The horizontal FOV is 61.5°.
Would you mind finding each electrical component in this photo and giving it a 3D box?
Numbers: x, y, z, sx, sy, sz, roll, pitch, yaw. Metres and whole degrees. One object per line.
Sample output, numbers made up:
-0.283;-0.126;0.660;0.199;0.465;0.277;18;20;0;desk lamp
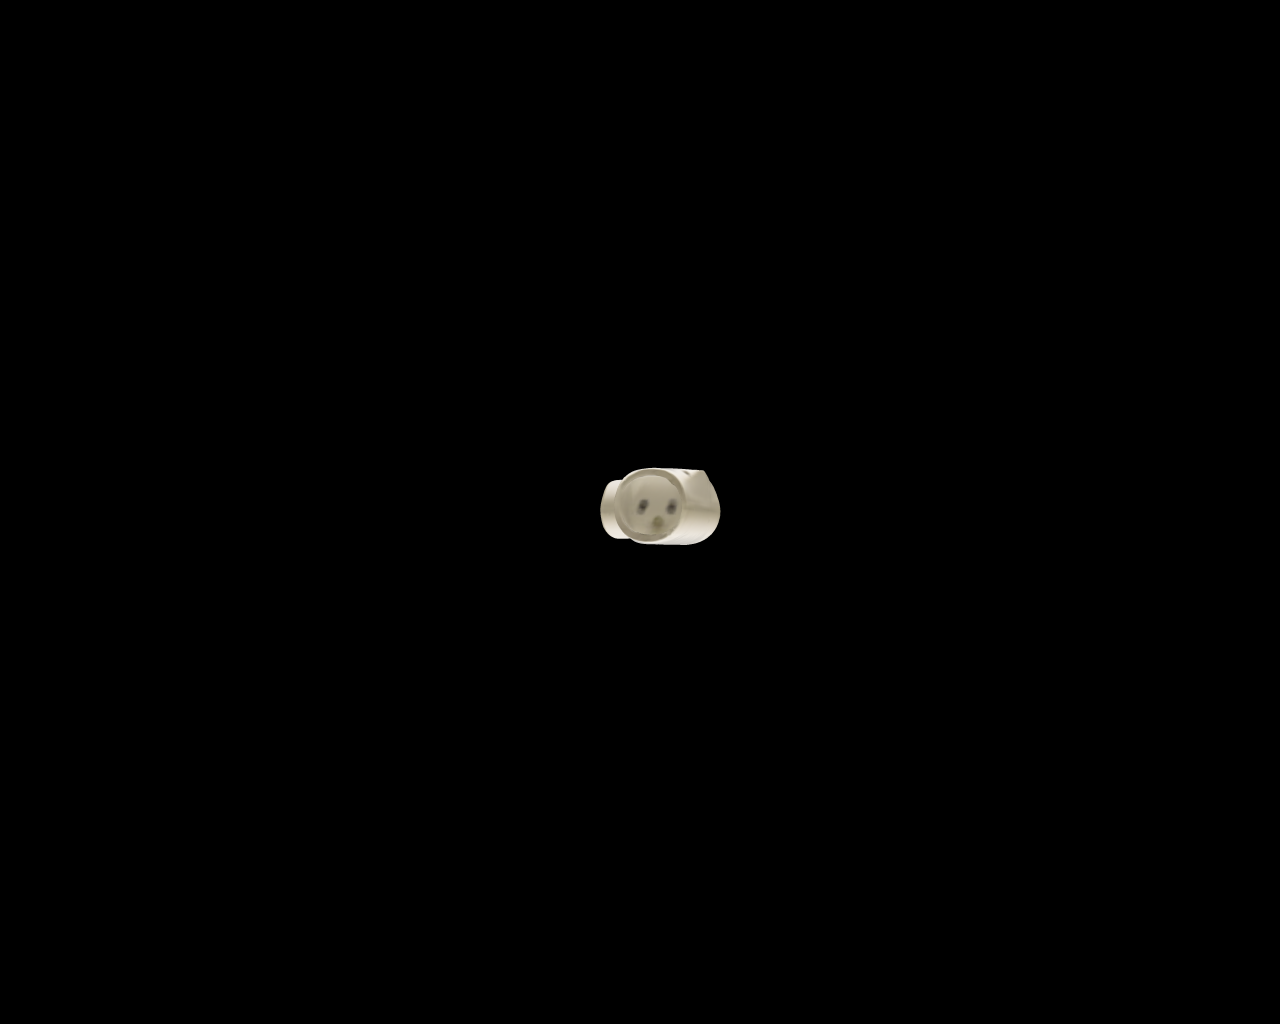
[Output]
0.001;-0.003;0.650;0.079;0.043;0.077;-1;-2;20;electrical component
